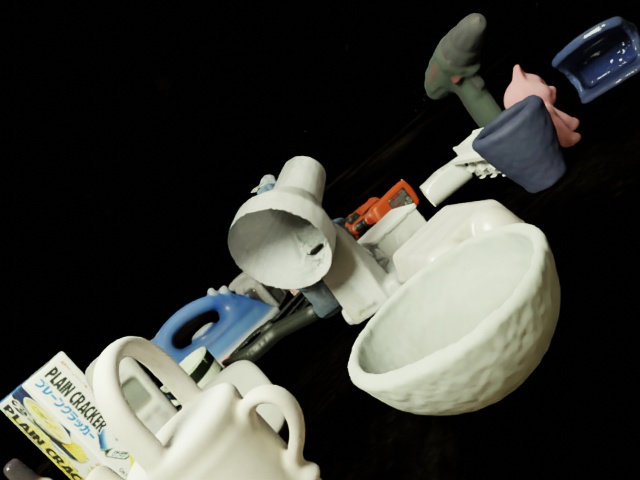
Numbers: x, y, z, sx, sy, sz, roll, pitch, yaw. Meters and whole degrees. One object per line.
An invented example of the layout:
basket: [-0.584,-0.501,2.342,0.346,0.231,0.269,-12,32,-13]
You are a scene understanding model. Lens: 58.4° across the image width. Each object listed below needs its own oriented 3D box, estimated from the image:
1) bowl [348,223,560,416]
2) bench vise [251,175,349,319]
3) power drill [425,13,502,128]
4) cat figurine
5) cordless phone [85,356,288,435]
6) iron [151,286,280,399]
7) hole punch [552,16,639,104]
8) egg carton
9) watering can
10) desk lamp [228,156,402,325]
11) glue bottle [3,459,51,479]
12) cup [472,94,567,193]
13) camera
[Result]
bowl: [0.105,0.067,0.407,0.167,0.075,0.167,-39,8,7]
bench vise: [-0.018,-0.006,0.858,0.121,0.220,0.207,-40,8,1]
power drill: [0.260,-0.246,0.934,0.076,0.208,0.229,-41,8,-9]
cat figurine: [0.284,-0.176,0.762,0.067,0.118,0.128,-35,9,31]
cordless phone: [-0.136,0.164,0.590,0.148,0.185,0.094,-42,8,-13]
iron: [-0.211,0.170,1.072,0.259,0.141,0.118,-43,9,-19]
hole punch: [0.396,-0.262,0.814,0.108,0.091,0.101,-33,11,40]
egg carton: [0.138,0.014,0.568,0.107,0.069,0.150,-42,8,-11]
watering can: [-0.095,0.156,0.414,0.173,0.194,0.101,-41,8,-7]
desk lamp: [0.007,0.003,0.718,0.117,0.213,0.203,-35,10,33]
glue bottle: [-0.188,0.239,0.462,0.037,0.173,0.078,-31,12,48]
cup: [0.245,-0.110,0.665,0.118,0.095,0.091,-45,10,-33]
camera: [-0.149,0.119,1.213,0.136,0.101,0.143,-37,8,19]
